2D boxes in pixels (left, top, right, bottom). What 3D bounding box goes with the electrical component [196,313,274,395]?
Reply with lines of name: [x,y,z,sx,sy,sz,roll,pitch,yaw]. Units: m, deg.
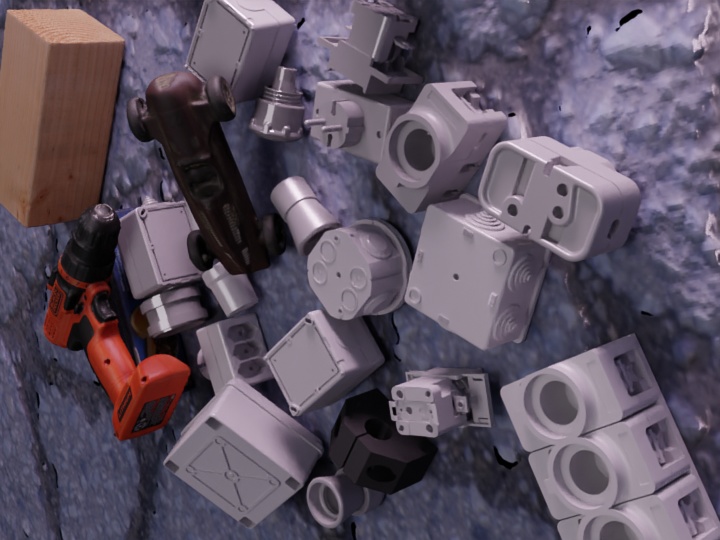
electrical component: [-0.130,0.085,1.031,0.077,0.047,0.065,-22,84,45]

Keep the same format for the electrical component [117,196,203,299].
electrical component: [-0.202,-0.025,1.065,0.061,0.062,0.096,-24,83,45]

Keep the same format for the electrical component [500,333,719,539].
electrical component: [0.169,0.132,0.737,0.089,0.062,0.150,-31,77,44]

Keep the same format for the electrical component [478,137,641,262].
electrical component: [0.137,-0.050,0.727,0.095,0.059,0.053,35,122,34]

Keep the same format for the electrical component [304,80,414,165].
electrical component: [-0.009,-0.115,0.844,0.083,0.076,0.047,26,117,38]

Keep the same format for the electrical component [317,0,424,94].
electrical component: [0.012,-0.175,0.834,0.081,0.042,0.063,36,119,33]

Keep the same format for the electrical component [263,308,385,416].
electrical component: [-0.032,0.079,0.923,0.096,0.061,0.061,-44,68,41]

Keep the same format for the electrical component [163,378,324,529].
electrical component: [-0.108,0.170,0.991,0.109,0.056,0.108,38,131,-7]

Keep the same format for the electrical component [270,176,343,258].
electrical component: [-0.048,-0.048,0.925,0.065,0.044,0.044,56,132,26]

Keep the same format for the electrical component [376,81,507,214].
electrical component: [0.057,-0.091,0.799,0.050,0.056,0.089,51,130,24]

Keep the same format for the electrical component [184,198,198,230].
electrical component: [-0.138,-0.050,1.010,0.043,0.043,0.081,-16,88,45]

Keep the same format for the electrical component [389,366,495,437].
electrical component: [0.061,0.103,0.835,0.081,0.064,0.042,-4,97,45]

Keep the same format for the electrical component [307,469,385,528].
electrical component: [-0.012,0.194,0.934,0.045,0.055,0.045,12,108,43]

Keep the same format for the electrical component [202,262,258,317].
electrical component: [-0.121,0.016,1.012,0.040,0.040,0.046,-36,79,43]

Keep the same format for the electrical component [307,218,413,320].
electrical component: [0.000,0.000,0.880,0.080,0.051,0.080,13,109,43]

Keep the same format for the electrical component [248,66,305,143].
electrical component: [-0.068,-0.142,0.919,0.048,0.048,0.062,24,109,39]

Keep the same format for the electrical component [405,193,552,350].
electrical component: [0.085,0.002,0.797,0.100,0.048,0.099,32,120,36]

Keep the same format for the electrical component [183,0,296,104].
electrical component: [-0.104,-0.190,0.929,0.062,0.061,0.096,43,130,21]
